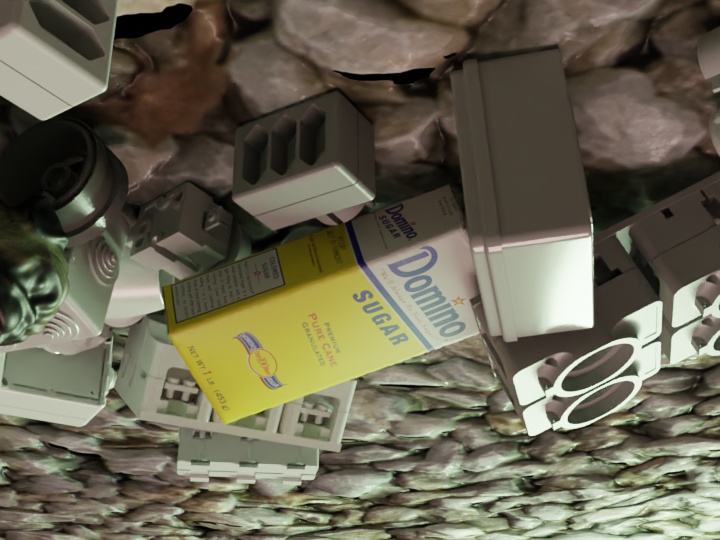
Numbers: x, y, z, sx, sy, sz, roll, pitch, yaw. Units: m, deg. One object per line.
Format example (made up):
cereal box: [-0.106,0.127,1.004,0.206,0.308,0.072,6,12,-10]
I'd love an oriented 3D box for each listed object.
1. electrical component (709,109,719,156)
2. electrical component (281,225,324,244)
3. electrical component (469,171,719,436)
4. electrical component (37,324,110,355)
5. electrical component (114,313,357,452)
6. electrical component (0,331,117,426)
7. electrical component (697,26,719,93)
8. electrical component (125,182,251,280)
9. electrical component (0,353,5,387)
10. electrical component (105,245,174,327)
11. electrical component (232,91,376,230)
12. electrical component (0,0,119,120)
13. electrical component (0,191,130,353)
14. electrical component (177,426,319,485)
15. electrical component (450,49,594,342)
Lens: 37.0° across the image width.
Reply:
electrical component: [0.211,-0.075,0.537,0.048,0.048,0.062,17,141,-29]
electrical component: [0.000,0.000,0.674,0.079,0.044,0.077,-24,145,29]
electrical component: [0.167,0.021,0.624,0.186,0.060,0.105,-27,149,0]
electrical component: [-0.204,0.038,0.745,0.062,0.043,0.043,-20,147,33]
electrical component: [-0.089,0.078,0.776,0.150,0.061,0.089,14,-177,-25]
electrical component: [-0.227,0.077,0.797,0.096,0.061,0.061,15,148,-27]
electrical component: [0.184,-0.102,0.491,0.040,0.040,0.046,22,151,-36]
electrical component: [-0.099,-0.017,0.641,0.066,0.048,0.055,-23,137,35]
electrical component: [-0.265,0.028,0.628,0.056,0.108,0.109,-34,128,17]
electrical component: [-0.159,0.012,0.696,0.077,0.043,0.079,-2,152,4]
electrical component: [-0.020,-0.049,0.578,0.066,0.047,0.077,-16,149,26]
electrical component: [-0.141,-0.104,0.434,0.076,0.083,0.047,-18,148,30]
electrical component: [-0.185,-0.002,0.612,0.100,0.099,0.048,-10,138,18]
electrical component: [-0.096,0.147,0.931,0.121,0.063,0.078,4,152,-8]
electrical component: [0.083,-0.035,0.542,0.056,0.108,0.108,-8,151,9]
